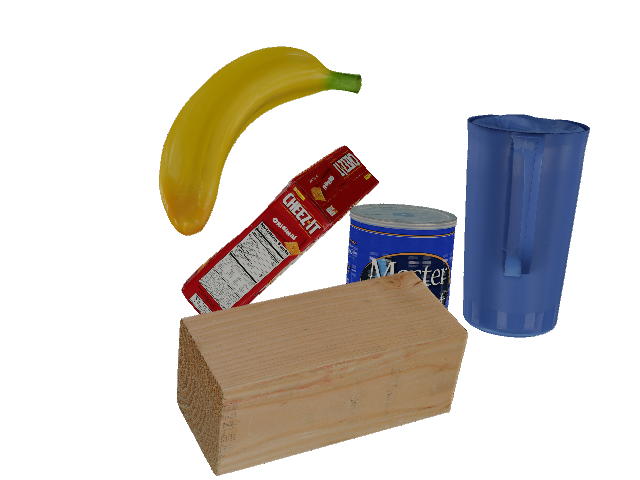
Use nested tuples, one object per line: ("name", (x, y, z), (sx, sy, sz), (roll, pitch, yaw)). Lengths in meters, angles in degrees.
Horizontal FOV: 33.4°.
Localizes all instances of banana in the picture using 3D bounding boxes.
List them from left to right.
("banana", (-0.048, -0.073, 0.642), (0.070, 0.037, 0.197), (23, 44, 21))

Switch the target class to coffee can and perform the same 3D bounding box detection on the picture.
("coffee can", (0.075, 0.042, 1.031), (0.103, 0.140, 0.103), (3, 11, -1))

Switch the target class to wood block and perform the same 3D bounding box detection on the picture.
("wood block", (-0.001, 0.101, 0.843), (0.205, 0.090, 0.091), (-11, 37, -25))

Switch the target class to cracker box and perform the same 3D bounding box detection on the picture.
("cracker box", (-0.048, -0.006, 1.256), (0.214, 0.072, 0.164), (-42, 0, 29))

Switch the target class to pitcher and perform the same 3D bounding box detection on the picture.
("pitcher", (0.221, -0.017, 1.196), (0.149, 0.243, 0.145), (-7, 17, -34))
